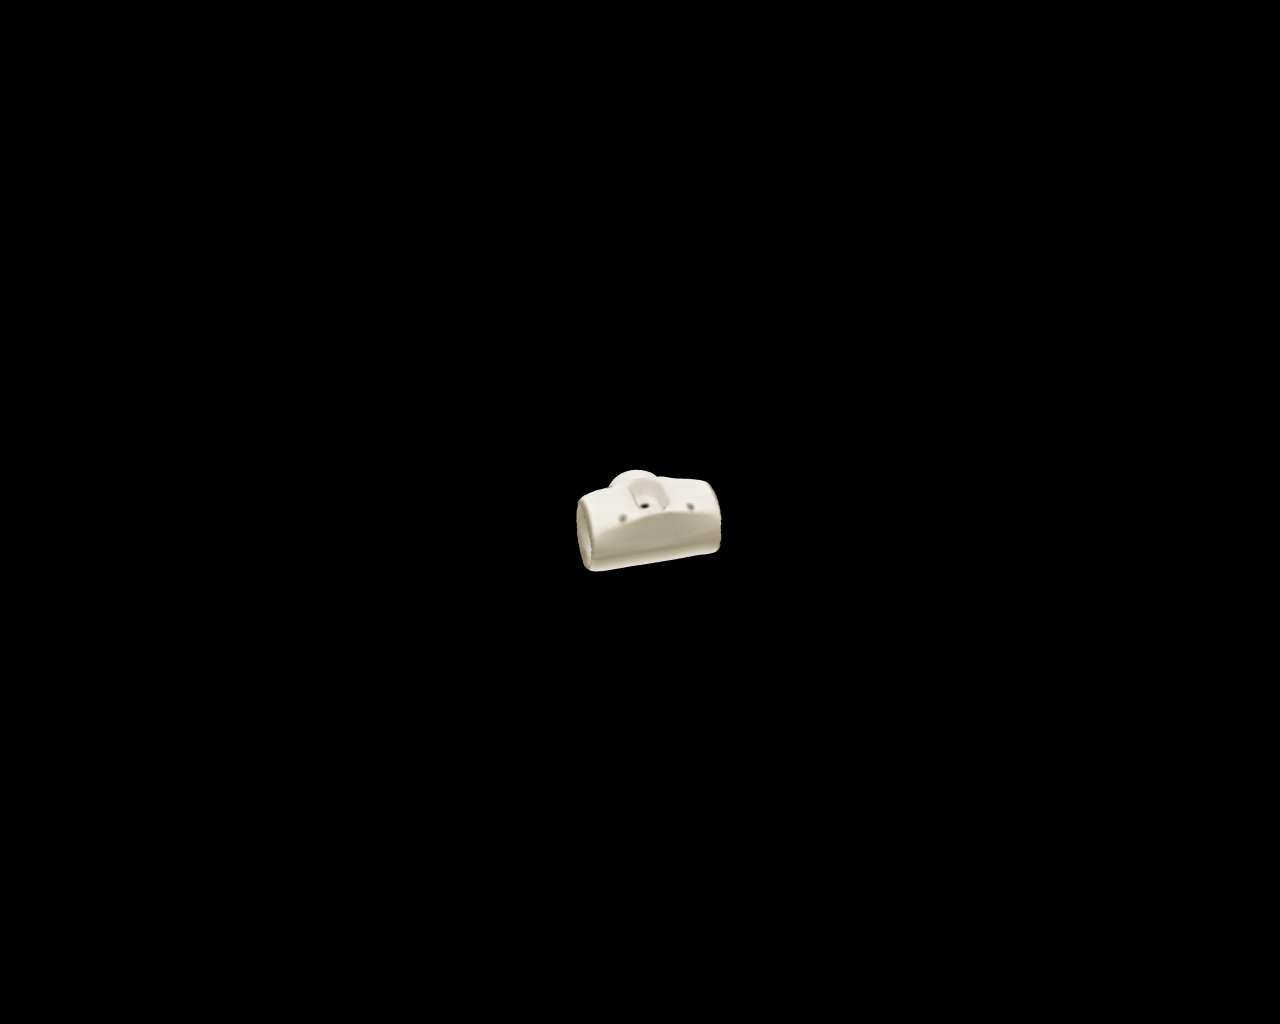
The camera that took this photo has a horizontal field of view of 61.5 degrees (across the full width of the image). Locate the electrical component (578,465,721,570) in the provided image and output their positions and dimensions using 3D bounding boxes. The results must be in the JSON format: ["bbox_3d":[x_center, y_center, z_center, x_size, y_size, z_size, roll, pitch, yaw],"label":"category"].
[{"bbox_3d":[0.001,-0.003,0.650,0.077,0.043,0.079,-8,36,-11],"label":"electrical component"}]
